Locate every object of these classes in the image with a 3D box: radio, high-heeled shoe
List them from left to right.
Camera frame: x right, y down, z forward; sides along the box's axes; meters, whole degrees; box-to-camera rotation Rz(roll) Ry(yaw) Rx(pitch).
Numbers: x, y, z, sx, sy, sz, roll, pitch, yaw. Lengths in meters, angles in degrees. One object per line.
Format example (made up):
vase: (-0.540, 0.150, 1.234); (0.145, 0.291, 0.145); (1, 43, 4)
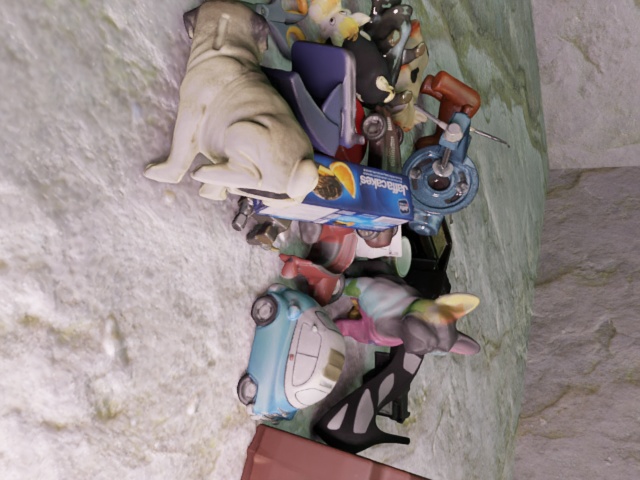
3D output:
high-heeled shoe: (0.076, 0.201, 0.817); (0.086, 0.145, 0.249); (108, -6, -54)
radio: (0.189, -0.017, 1.030); (0.229, 0.073, 0.131); (59, 41, -41)

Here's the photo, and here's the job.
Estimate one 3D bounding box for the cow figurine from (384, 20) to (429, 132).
cow figurine: (0.141, -0.270, 0.931); (0.127, 0.086, 0.195); (48, 49, -43)

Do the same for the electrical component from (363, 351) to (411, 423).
electrical component: (0.111, 0.242, 0.906); (0.047, 0.075, 0.119); (-10, 97, -60)

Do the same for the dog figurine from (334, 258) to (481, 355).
dog figurine: (0.128, 0.099, 0.781); (0.191, 0.219, 0.108); (-28, 119, -57)

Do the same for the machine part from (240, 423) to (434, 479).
machine part: (0.025, 0.286, 0.617); (0.200, 0.202, 0.087); (46, 55, -52)

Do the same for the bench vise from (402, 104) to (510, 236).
bench vise: (0.201, -0.127, 0.834); (0.223, 0.129, 0.240); (-55, 164, -14)

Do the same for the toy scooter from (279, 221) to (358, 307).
toy scooter: (-0.001, -0.002, 0.690); (0.135, 0.075, 0.183); (3, 96, -60)

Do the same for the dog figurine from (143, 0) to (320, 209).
dog figurine: (-0.061, -0.133, 0.489); (0.121, 0.173, 0.190); (23, 78, -70)

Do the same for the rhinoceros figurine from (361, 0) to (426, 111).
rhinoceros figurine: (0.100, -0.296, 0.831); (0.073, 0.112, 0.190); (-4, 109, -33)

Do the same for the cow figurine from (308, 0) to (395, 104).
cow figurine: (0.045, -0.251, 0.720); (0.068, 0.098, 0.167); (-43, 146, 1)

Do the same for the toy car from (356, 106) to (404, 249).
toy car: (0.091, -0.088, 0.767); (0.089, 0.053, 0.202); (4, 90, -61)

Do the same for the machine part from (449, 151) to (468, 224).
machine part: (0.296, -0.157, 1.215); (0.079, 0.079, 0.243); (-10, 100, -61)

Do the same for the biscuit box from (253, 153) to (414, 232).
biscuit box: (0.021, -0.054, 0.622); (0.202, 0.059, 0.063); (6, 73, -40)

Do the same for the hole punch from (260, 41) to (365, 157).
hole punch: (-0.024, -0.152, 0.597); (0.092, 0.142, 0.115); (-27, 126, -33)

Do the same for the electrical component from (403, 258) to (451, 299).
electrical component: (0.168, 0.097, 0.957); (0.058, 0.115, 0.134); (60, 42, -49)

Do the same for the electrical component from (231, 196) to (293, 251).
electrical component: (-0.058, -0.035, 0.622); (0.078, 0.045, 0.102); (33, 56, -24)

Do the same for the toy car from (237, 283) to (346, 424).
toy car: (-0.025, 0.134, 0.626); (0.109, 0.103, 0.161); (45, 51, -51)

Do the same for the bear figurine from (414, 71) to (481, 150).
bear figurine: (0.242, -0.228, 1.107); (0.195, 0.132, 0.120); (-62, -169, 11)
